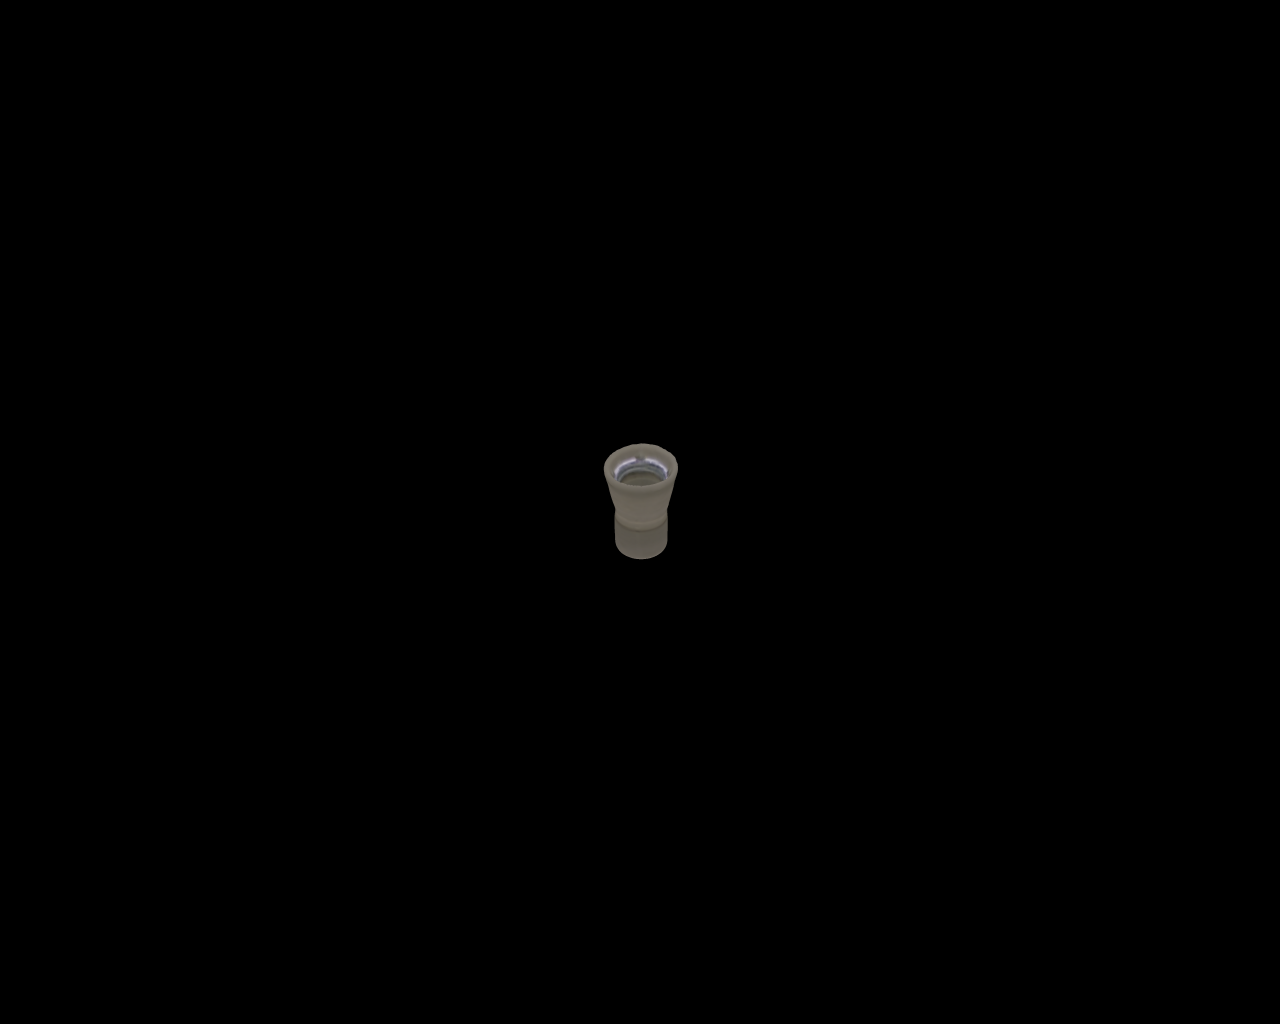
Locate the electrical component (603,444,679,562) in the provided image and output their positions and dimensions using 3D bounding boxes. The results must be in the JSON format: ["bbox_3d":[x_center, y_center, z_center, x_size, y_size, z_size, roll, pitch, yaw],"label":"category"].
[{"bbox_3d":[0.001,-0.003,0.650,0.044,0.065,0.044,0,38,0],"label":"electrical component"}]
